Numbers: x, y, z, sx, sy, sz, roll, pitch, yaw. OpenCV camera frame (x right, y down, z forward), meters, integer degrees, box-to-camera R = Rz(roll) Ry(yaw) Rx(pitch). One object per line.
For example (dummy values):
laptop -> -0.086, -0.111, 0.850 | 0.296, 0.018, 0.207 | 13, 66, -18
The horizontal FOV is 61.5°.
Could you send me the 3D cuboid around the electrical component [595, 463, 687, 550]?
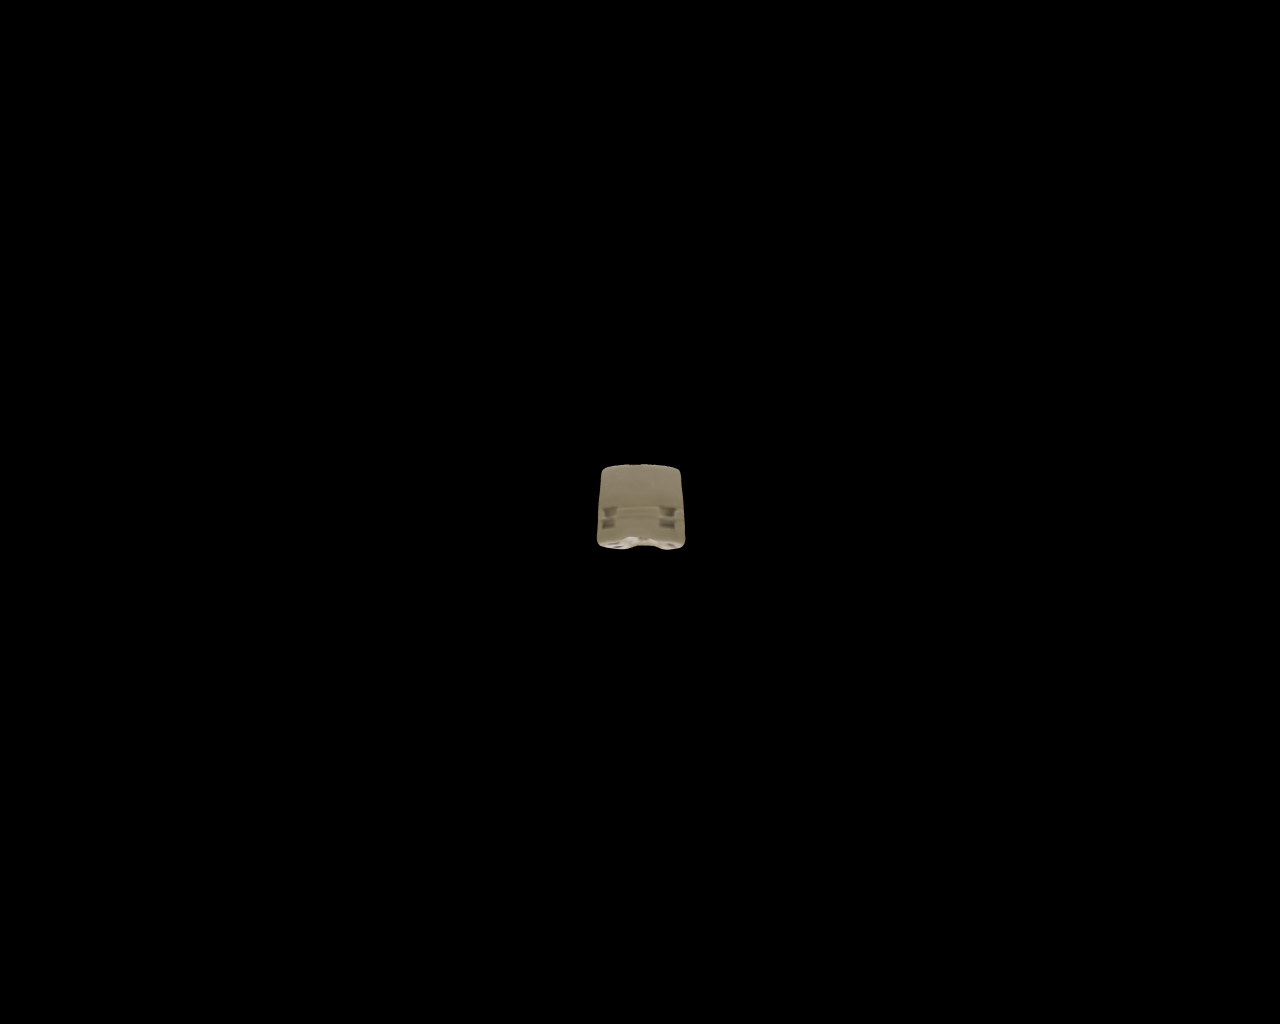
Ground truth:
electrical component -> 0.001, -0.003, 0.650 | 0.055, 0.047, 0.055 | 0, -7, 0
